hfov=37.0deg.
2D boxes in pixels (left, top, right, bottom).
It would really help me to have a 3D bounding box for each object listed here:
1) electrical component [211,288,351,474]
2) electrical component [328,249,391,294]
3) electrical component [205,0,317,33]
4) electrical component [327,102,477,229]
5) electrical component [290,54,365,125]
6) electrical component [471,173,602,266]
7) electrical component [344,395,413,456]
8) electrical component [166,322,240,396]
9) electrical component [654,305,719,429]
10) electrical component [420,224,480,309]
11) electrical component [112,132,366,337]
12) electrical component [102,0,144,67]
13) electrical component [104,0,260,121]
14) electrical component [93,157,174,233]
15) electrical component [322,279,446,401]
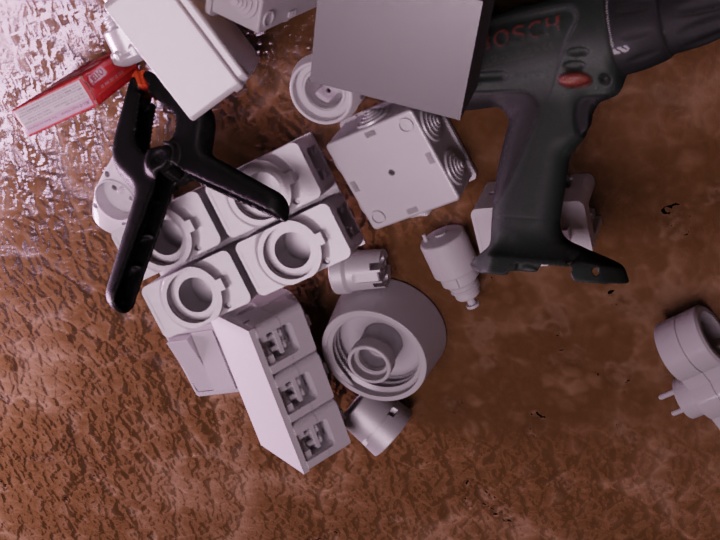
[{"bbox_3d":[-0.070,0.097,0.985,0.089,0.062,0.150,18,131,57],"label":"electrical component"},{"bbox_3d":[0.000,0.000,0.943,0.046,0.040,0.040,-4,120,18],"label":"electrical component"},{"bbox_3d":[-0.063,-0.228,0.781,0.048,0.100,0.099,29,129,19],"label":"electrical component"},{"bbox_3d":[0.032,-0.088,0.865,0.100,0.048,0.099,-19,113,31],"label":"electrical component"},{"bbox_3d":[-0.021,-0.149,0.841,0.058,0.057,0.078,35,128,-2],"label":"electrical component"},{"bbox_3d":[0.139,-0.038,0.848,0.089,0.055,0.050,-3,120,25],"label":"electrical component"},{"bbox_3d":[0.014,0.140,1.020,0.047,0.055,0.055,40,128,-1],"label":"electrical component"},{"bbox_3d":[-0.137,0.081,1.039,0.062,0.061,0.096,-10,117,28],"label":"electrical component"},{"bbox_3d":[0.282,0.098,0.880,0.074,0.052,0.138,-31,105,35],"label":"electrical component"},{"bbox_3d":[0.081,-0.002,0.906,0.040,0.040,0.078,-13,116,29],"label":"electrical component"},{"bbox_3d":[-0.105,-0.027,0.914,0.186,0.060,0.105,-24,98,18],"label":"electrical component"},{"bbox_3d":[-0.192,-0.202,0.888,0.048,0.048,0.062,-15,108,30],"label":"electrical component"},{"bbox_3d":[-0.134,-0.181,0.830,0.056,0.108,0.108,-34,106,11],"label":"electrical component"},{"bbox_3d":[-0.197,-0.064,0.980,0.079,0.044,0.077,32,128,0],"label":"electrical component"},{"bbox_3d":[0.018,0.068,0.966,0.108,0.060,0.108,11,125,16],"label":"electrical component"}]
